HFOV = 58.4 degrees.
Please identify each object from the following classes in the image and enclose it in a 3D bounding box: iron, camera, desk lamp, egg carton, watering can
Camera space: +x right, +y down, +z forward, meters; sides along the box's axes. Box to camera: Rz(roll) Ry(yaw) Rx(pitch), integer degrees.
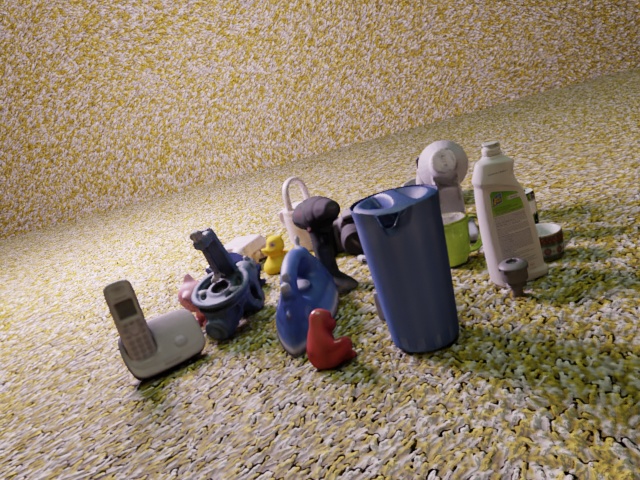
[{"bbox_3d":[-0.041,0.092,1.061,0.118,0.141,0.258,-13,16,10],"label":"iron"},{"bbox_3d":[0.067,-0.016,1.395,0.143,0.101,0.137,-14,16,4],"label":"camera"},{"bbox_3d":[0.297,-0.118,1.320,0.117,0.214,0.203,-12,17,11],"label":"desk lamp"},{"bbox_3d":[-0.206,0.036,1.530,0.107,0.069,0.150,-8,18,25],"label":"egg carton"},{"bbox_3d":[-0.043,-0.075,1.524,0.172,0.194,0.101,-10,17,20],"label":"watering can"}]

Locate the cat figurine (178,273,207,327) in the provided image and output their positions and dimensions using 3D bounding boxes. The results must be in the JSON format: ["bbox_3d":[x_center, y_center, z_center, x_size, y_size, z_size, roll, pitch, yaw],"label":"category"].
[{"bbox_3d":[-0.246,0.119,1.204,0.067,0.118,0.128,-3,21,37],"label":"cat figurine"}]

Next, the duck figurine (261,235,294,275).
[{"bbox_3d":[-0.101,0.028,1.429,0.105,0.086,0.077,-26,19,-31],"label":"duck figurine"}]

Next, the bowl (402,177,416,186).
[{"bbox_3d":[0.316,-0.136,1.610,0.167,0.075,0.167,-14,16,5],"label":"bowl"}]

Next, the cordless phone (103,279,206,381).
[{"bbox_3d":[-0.303,0.147,1.042,0.148,0.185,0.093,-24,18,-27],"label":"cordless phone"}]

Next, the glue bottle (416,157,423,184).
[{"bbox_3d":[0.265,-0.126,1.447,0.037,0.173,0.078,-13,17,10],"label":"glue bottle"}]

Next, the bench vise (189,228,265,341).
[{"bbox_3d":[-0.200,0.066,1.153,0.121,0.220,0.207,-14,16,5],"label":"bench vise"}]

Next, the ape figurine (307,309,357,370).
[{"bbox_3d":[0.009,0.151,0.905,0.076,0.092,0.077,-20,17,-16],"label":"ape figurine"}]

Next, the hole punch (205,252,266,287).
[{"bbox_3d":[-0.195,0.080,1.334,0.100,0.091,0.109,-2,21,39],"label":"hole punch"}]

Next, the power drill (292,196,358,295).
[{"bbox_3d":[0.011,0.004,1.185,0.076,0.209,0.229,-21,17,-17],"label":"power drill"}]
